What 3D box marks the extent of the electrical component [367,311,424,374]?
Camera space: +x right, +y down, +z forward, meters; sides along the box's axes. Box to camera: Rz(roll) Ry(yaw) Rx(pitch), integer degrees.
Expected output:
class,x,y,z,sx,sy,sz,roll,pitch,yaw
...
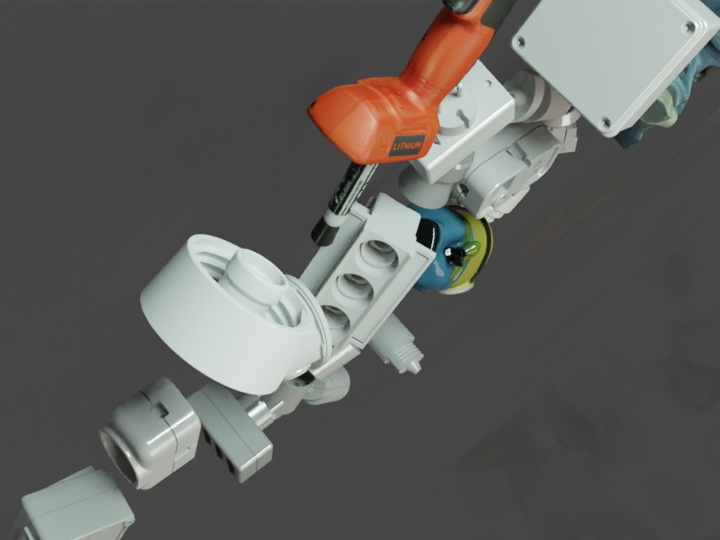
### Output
class,x,y,z,sx,sy,sz,roll,pitch,yaw
electrical component,0.037,0.080,1.173,0.043,0.081,0.043,-38,164,-13

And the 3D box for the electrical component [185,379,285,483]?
class,x,y,z,sx,sy,sz,roll,pitch,yaw
electrical component,-0.104,0.133,0.972,0.076,0.083,0.047,-36,164,-20

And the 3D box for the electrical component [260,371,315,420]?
class,x,y,z,sx,sy,sz,roll,pitch,yaw
electrical component,-0.079,0.121,1.074,0.043,0.043,0.081,-27,160,-42

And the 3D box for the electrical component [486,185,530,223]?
class,x,y,z,sx,sy,sz,roll,pitch,yaw
electrical component,0.135,-0.071,1.074,0.040,0.040,0.078,-19,153,-54

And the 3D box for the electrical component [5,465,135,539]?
class,x,y,z,sx,sy,sz,roll,pitch,yaw
electrical component,-0.248,0.210,0.888,0.096,0.061,0.061,-14,150,-44

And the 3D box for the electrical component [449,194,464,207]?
class,x,y,z,sx,sy,sz,roll,pitch,yaw
electrical component,0.105,-0.076,1.000,0.035,0.035,0.061,-48,166,21

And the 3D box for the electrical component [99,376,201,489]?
class,x,y,z,sx,sy,sz,roll,pitch,yaw
electrical component,-0.171,0.135,0.871,0.059,0.053,0.095,-34,163,-28

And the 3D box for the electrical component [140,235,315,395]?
class,x,y,z,sx,sy,sz,roll,pitch,yaw
electrical component,-0.079,0.022,0.692,0.060,0.108,0.108,-52,162,15

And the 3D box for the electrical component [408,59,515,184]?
class,x,y,z,sx,sy,sz,roll,pitch,yaw
electrical component,0.066,-0.114,0.781,0.083,0.047,0.075,-38,165,-2

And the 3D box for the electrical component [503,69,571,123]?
class,x,y,z,sx,sy,sz,roll,pitch,yaw
electrical component,0.141,-0.143,0.885,0.043,0.043,0.081,-51,162,30

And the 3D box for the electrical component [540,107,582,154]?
class,x,y,z,sx,sy,sz,roll,pitch,yaw
electrical component,0.173,-0.138,0.961,0.048,0.066,0.055,-6,151,0

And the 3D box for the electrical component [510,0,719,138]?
class,x,y,z,sx,sy,sz,roll,pitch,yaw
electrical component,0.186,-0.174,0.791,0.056,0.108,0.108,-24,157,-54

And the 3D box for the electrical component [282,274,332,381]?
class,x,y,z,sx,sy,sz,roll,pitch,yaw
electrical component,-0.063,0.048,0.849,0.051,0.080,0.080,-26,159,-30

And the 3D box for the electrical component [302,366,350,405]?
class,x,y,z,sx,sy,sz,roll,pitch,yaw
electrical component,-0.045,0.123,1.161,0.043,0.043,0.081,-45,164,13

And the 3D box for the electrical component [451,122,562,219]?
class,x,y,z,sx,sy,sz,roll,pitch,yaw
electrical component,0.118,-0.096,0.929,0.095,0.059,0.053,-34,162,-25

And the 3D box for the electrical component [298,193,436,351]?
class,x,y,z,sx,sy,sz,roll,pitch,yaw
electrical component,0.000,0.000,0.883,0.121,0.079,0.063,-54,-170,38

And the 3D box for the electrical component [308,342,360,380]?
class,x,y,z,sx,sy,sz,roll,pitch,yaw
electrical component,-0.035,0.073,1.031,0.047,0.055,0.055,-39,165,2

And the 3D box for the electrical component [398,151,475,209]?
class,x,y,z,sx,sy,sz,roll,pitch,yaw
electrical component,0.061,-0.082,0.857,0.045,0.045,0.055,-28,159,-41
